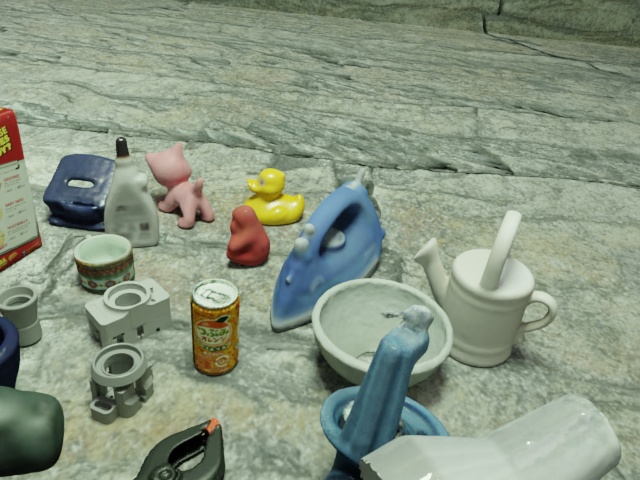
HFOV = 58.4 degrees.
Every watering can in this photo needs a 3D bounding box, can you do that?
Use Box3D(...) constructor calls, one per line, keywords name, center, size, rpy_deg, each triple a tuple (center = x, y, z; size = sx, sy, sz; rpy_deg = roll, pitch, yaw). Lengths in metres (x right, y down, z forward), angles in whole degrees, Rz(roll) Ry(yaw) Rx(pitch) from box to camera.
Box3D(name="watering can", center=(0.202, 0.052, 0.706), size=(0.172, 0.194, 0.101), rpy_deg=(7, 33, 3))

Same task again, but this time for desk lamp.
Box3D(name="desk lamp", center=(0.127, 0.214, 0.428), size=(0.204, 0.214, 0.117), rpy_deg=(-12, 37, -24))

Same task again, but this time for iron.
Box3D(name="iron", center=(0.007, 0.003, 0.799), size=(0.118, 0.141, 0.259), rpy_deg=(19, 35, 20))

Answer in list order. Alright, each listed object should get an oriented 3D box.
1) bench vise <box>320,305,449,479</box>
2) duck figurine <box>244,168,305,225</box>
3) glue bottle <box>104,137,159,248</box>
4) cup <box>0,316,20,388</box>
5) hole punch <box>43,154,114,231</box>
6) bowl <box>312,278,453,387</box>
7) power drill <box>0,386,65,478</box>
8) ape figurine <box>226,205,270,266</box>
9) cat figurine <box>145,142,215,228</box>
Box3D(name="bench vise", center=(0.051, 0.174, 0.472), size=(0.121, 0.220, 0.207), rpy_deg=(12, 34, 10))
Box3D(name="duck figurine", center=(-0.076, -0.078, 0.960), size=(0.104, 0.086, 0.077), rpy_deg=(4, 33, -3))
Box3D(name="glue bottle", center=(-0.279, -0.069, 0.834), size=(0.078, 0.173, 0.037), rpy_deg=(-3, 34, -13))
Box3D(name="cup", center=(-0.352, 0.130, 0.591), size=(0.092, 0.095, 0.117), rpy_deg=(-7, 35, -19))
Box3D(name="hole punch", center=(-0.371, -0.077, 0.908), size=(0.108, 0.091, 0.101), rpy_deg=(7, 33, 2))
Box3D(name="bowl", center=(0.070, 0.123, 0.685), size=(0.167, 0.075, 0.167), rpy_deg=(4, 33, -2))
Box3D(name="power drill", center=(-0.303, 0.183, 0.414), size=(0.230, 0.208, 0.075), rpy_deg=(-5, 35, -16))
Box3D(name="ape figurine", center=(-0.111, -0.011, 0.847), size=(0.076, 0.092, 0.078), rpy_deg=(19, 35, 20))
Box3D(name="cat figurine", center=(-0.230, -0.098, 0.938), size=(0.127, 0.118, 0.067), rpy_deg=(31, 41, 34))
